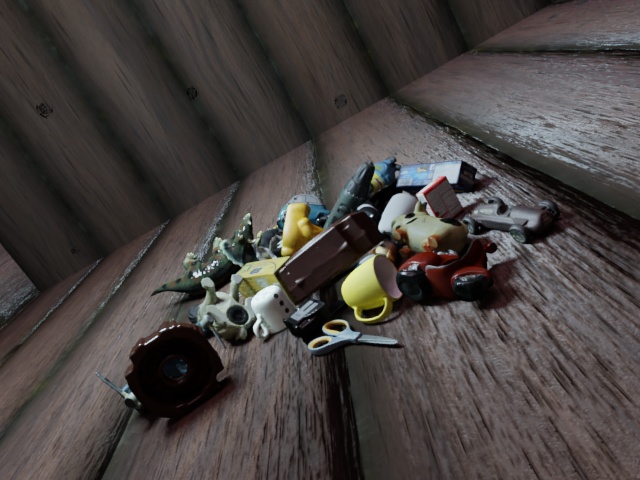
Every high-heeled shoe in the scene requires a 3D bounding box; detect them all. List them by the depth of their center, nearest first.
[{"bbox_3d":[0.163,-0.090,1.310,0.145,0.086,0.249,-43,4,2],"label":"high-heeled shoe"}]

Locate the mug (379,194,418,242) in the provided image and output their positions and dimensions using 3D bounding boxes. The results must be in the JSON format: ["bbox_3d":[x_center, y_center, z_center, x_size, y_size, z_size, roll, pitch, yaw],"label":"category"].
[{"bbox_3d":[0.185,-0.038,1.197,0.110,0.080,0.107,8,51,40],"label":"mug"}]

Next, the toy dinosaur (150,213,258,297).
[{"bbox_3d":[-0.333,0.092,1.609,0.405,0.131,0.192,-38,18,-3],"label":"toy dinosaur"}]

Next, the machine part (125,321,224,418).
[{"bbox_3d":[-0.275,0.242,1.018,0.179,0.179,0.056,-34,15,-10],"label":"machine part"}]

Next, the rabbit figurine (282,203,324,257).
[{"bbox_3d":[-0.003,-0.004,1.301,0.173,0.121,0.162,6,44,-2],"label":"rabbit figurine"}]

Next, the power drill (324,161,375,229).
[{"bbox_3d":[0.093,-0.114,1.413,0.232,0.086,0.207,-62,2,19],"label":"power drill"}]

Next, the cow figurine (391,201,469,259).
[{"bbox_3d":[0.211,-0.018,1.065,0.127,0.085,0.195,-31,22,-24],"label":"cow figurine"}]

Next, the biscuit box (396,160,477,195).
[{"bbox_3d":[0.278,-0.149,1.301,0.203,0.062,0.059,4,78,55],"label":"biscuit box"}]

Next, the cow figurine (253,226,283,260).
[{"bbox_3d":[-0.136,0.000,1.555,0.068,0.098,0.167,-28,17,30],"label":"cow figurine"}]

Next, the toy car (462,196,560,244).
[{"bbox_3d":[0.343,-0.044,0.989,0.089,0.053,0.202,-38,20,-12],"label":"toy car"}]

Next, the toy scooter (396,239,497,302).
[{"bbox_3d":[0.223,0.046,0.901,0.135,0.075,0.184,-42,24,-31],"label":"toy scooter"}]

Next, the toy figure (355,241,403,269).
[{"bbox_3d":[0.122,0.046,1.093,0.064,0.057,0.154,28,49,23],"label":"toy figure"}]

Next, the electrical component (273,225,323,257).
[{"bbox_3d":[-0.058,0.018,1.448,0.134,0.058,0.115,-10,25,48],"label":"electrical component"}]

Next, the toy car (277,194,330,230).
[{"bbox_3d":[-0.042,-0.078,1.512,0.162,0.103,0.109,-4,-16,5],"label":"toy car"}]

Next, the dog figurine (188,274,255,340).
[{"bbox_3d":[-0.231,0.193,1.244,0.190,0.121,0.172,-59,37,41],"label":"dog figurine"}]

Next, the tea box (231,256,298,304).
[{"bbox_3d":[-0.118,0.101,1.255,0.170,0.098,0.068,-8,28,46],"label":"tea box"}]

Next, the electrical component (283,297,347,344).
[{"bbox_3d":[-0.005,0.144,1.044,0.119,0.047,0.075,-37,20,-15],"label":"electrical component"}]

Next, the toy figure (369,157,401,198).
[{"bbox_3d":[0.157,-0.168,1.570,0.180,0.082,0.089,-45,2,-18],"label":"toy figure"}]

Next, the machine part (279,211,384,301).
[{"bbox_3d":[0.025,0.029,1.111,0.201,0.087,0.201,-37,-5,17],"label":"machine part"}]

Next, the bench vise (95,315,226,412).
[{"bbox_3d":[-0.309,0.242,1.112,0.240,0.129,0.223,-43,-7,22],"label":"bench vise"}]
